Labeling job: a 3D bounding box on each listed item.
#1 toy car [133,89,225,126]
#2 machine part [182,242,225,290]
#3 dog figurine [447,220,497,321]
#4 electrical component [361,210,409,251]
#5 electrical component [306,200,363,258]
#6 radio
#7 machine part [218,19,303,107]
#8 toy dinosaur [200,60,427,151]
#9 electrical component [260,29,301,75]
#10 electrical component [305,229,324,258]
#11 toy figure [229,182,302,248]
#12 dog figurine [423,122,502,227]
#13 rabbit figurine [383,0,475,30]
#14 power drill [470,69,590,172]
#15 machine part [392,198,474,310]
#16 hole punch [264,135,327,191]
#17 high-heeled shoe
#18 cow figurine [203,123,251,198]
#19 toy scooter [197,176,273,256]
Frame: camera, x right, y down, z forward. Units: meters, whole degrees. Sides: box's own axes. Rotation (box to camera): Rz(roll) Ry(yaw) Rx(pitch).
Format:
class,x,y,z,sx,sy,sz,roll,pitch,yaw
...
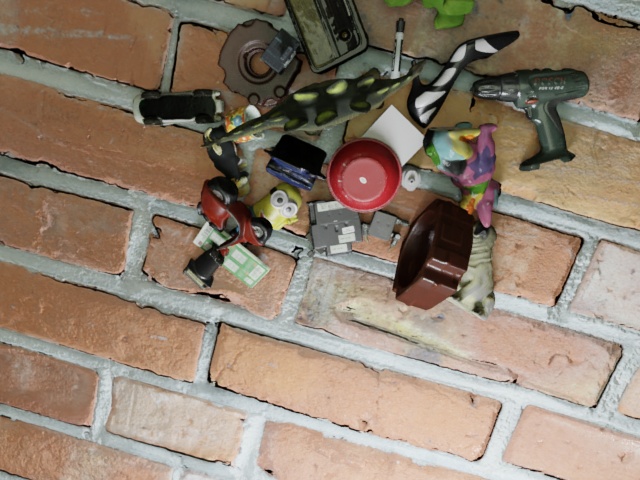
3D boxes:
class,x,y,z,sx,sy,sz,roll,pitch,yaw
toy car,-0.308,-0.289,1.172,0.202,0.056,0.073,-1,99,3
machine part,-0.267,0.063,1.255,0.084,0.039,0.139,46,130,-1
dog figurine,0.363,0.069,1.205,0.172,0.121,0.190,34,87,-39
electrical component,0.142,-0.025,1.214,0.102,0.045,0.078,24,107,-3
electrical component,0.033,-0.029,1.199,0.115,0.058,0.134,-7,95,-3
radio,0.006,-0.466,1.090,0.131,0.073,0.229,-20,103,10
machine part,-0.127,-0.373,1.135,0.179,0.056,0.179,1,104,4
toy dinosaur,-0.008,-0.268,1.082,0.472,0.198,0.105,-21,100,8
electrical component,-0.077,-0.365,1.045,0.048,0.119,0.075,37,103,-6
electrical component,-0.003,-0.004,1.241,0.094,0.021,0.063,-41,98,8
toy figure,-0.121,-0.060,1.207,0.180,0.089,0.082,-36,131,22
dog figurine,0.304,-0.132,1.122,0.191,0.109,0.219,-16,107,-32
rabbit figurine,0.208,-0.502,1.041,0.170,0.121,0.159,3,99,0
power drill,0.440,-0.251,1.120,0.232,0.086,0.207,-12,96,4
machine part,0.237,0.033,1.126,0.087,0.201,0.201,21,150,-9
hole punch,-0.057,-0.153,1.159,0.142,0.116,0.092,27,124,-4
high-heeled shoe,0.296,-0.329,1.105,0.249,0.086,0.145,-15,107,12
cow figurine,-0.200,-0.168,1.175,0.068,0.098,0.167,-24,102,4
toy scooter,-0.199,-0.039,1.151,0.184,0.075,0.135,46,119,-1
